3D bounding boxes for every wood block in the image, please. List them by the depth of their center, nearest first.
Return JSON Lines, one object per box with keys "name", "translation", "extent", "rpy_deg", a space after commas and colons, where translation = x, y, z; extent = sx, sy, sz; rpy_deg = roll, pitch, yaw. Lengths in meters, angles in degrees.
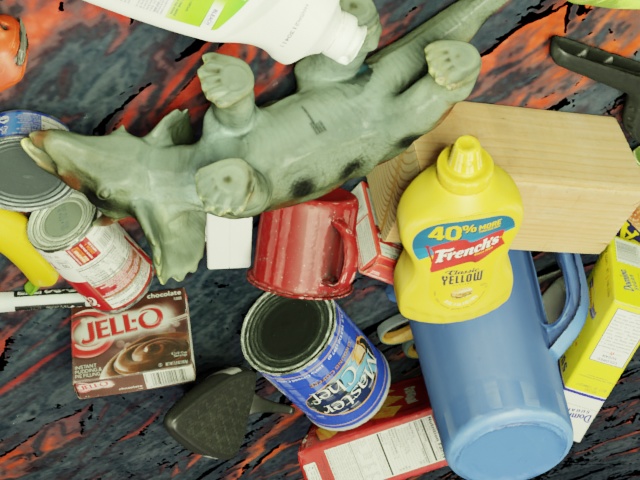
{"name": "wood block", "translation": [0.155, -0.052, 0.903], "extent": [0.205, 0.090, 0.091], "rpy_deg": [3, 141, -18]}

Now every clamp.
{"name": "clamp", "translation": [0.279, -0.130, 0.879], "extent": [0.164, 0.036, 0.210], "rpy_deg": [-18, 142, 9]}

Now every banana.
{"name": "banana", "translation": [-0.277, -0.005, 0.896], "extent": [0.070, 0.037, 0.197], "rpy_deg": [-24, 141, 14]}

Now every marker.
{"name": "marker", "translation": [-0.238, 0.055, 0.996], "extent": [0.121, 0.020, 0.020], "rpy_deg": [-3, 141, -11]}

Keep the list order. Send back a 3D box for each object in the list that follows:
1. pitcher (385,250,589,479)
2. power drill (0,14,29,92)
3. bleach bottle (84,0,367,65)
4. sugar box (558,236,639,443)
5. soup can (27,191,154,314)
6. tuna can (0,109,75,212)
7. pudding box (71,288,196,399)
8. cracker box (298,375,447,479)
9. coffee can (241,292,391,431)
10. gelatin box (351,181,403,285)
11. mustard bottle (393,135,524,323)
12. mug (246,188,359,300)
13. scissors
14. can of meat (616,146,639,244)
{"name": "pitcher", "translation": [0.154, 0.084, 0.949], "extent": [0.145, 0.243, 0.149], "rpy_deg": [6, 135, -14]}
{"name": "power drill", "translation": [-0.296, -0.153, 0.688], "extent": [0.184, 0.057, 0.187], "rpy_deg": [-22, 141, 13]}
{"name": "bleach bottle", "translation": [-0.090, -0.170, 0.662], "extent": [0.250, 0.068, 0.103], "rpy_deg": [24, 135, -17]}
{"name": "sugar box", "translation": [0.248, 0.091, 0.965], "extent": [0.048, 0.093, 0.176], "rpy_deg": [18, 129, -2]}
{"name": "soup can", "translation": [-0.194, 0.009, 0.910], "extent": [0.068, 0.068, 0.102], "rpy_deg": [-19, 141, 10]}
{"name": "tuna can", "translation": [-0.232, -0.062, 0.838], "extent": [0.086, 0.034, 0.086], "rpy_deg": [-7, 142, -6]}
{"name": "pudding box", "translation": [-0.177, 0.097, 1.008], "extent": [0.113, 0.090, 0.039], "rpy_deg": [-7, 144, -7]}
{"name": "cracker box", "translation": [0.093, 0.199, 1.154], "extent": [0.214, 0.072, 0.164], "rpy_deg": [-21, -176, 12]}
{"name": "coffee can", "translation": [-0.002, 0.117, 1.066], "extent": [0.103, 0.103, 0.140], "rpy_deg": [-23, 141, 14]}
{"name": "gelatin box", "translation": [0.062, -0.001, 0.944], "extent": [0.073, 0.089, 0.030], "rpy_deg": [21, 133, -35]}
{"name": "mustard bottle", "translation": [0.107, -0.010, 0.823], "extent": [0.096, 0.058, 0.192], "rpy_deg": [-7, 143, -3]}
{"name": "mug", "translation": [-0.006, 0.001, 0.892], "extent": [0.093, 0.117, 0.081], "rpy_deg": [-1, 108, -31]}
{"name": "scissors", "translation": [0.161, 0.082, 1.135], "extent": [0.202, 0.016, 0.096], "rpy_deg": [-15, 144, 5]}
{"name": "can of meat", "translation": [0.305, -0.026, 0.965], "extent": [0.057, 0.102, 0.084], "rpy_deg": [-20, 149, -38]}
